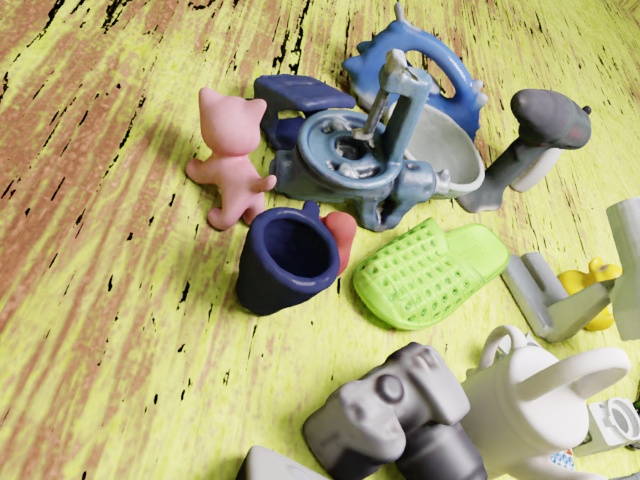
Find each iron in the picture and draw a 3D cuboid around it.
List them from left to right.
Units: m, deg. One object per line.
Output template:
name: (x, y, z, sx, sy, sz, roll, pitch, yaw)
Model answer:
iron: (0.168, -0.235, 0.876, 0.258, 0.141, 0.119, 35, 43, -7)

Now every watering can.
watering can: (0.211, 0.160, 0.545, 0.101, 0.193, 0.172, -13, 64, -42)

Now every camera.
camera: (0.084, 0.173, 0.511, 0.144, 0.100, 0.136, -19, 69, -44)

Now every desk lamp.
desk lamp: (0.368, 0.055, 0.732, 0.118, 0.213, 0.203, -5, 59, -38)

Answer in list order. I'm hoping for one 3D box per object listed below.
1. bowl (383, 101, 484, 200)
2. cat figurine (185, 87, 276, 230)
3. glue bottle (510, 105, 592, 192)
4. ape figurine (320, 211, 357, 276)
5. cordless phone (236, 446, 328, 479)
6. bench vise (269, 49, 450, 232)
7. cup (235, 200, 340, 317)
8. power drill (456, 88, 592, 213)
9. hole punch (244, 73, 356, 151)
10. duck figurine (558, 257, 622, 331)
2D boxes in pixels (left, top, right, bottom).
bowl: (0.146, -0.115, 0.811, 0.168, 0.074, 0.167, 20, 47, -22)
cat figurine: (-0.086, -0.092, 0.591, 0.067, 0.117, 0.127, -15, 66, -42)
glue bottle: (0.373, -0.158, 0.939, 0.037, 0.173, 0.078, 7, 53, -32)
ape figurine: (0.006, 0.002, 0.600, 0.076, 0.092, 0.078, 29, 44, -14)
cordless phone: (0.026, 0.185, 0.396, 0.148, 0.184, 0.094, 30, 43, -12)
bench vise: (0.072, -0.114, 0.649, 0.208, 0.219, 0.121, -2, 58, -37)
cup: (-0.038, 0.020, 0.551, 0.092, 0.094, 0.118, 31, 44, -12)
power drill: (0.285, -0.129, 0.826, 0.230, 0.208, 0.075, -9, 62, -40)
hole punch: (-0.027, -0.175, 0.722, 0.109, 0.091, 0.101, -17, 67, -43)
duck figurine: (0.411, 0.075, 0.842, 0.078, 0.086, 0.104, 9, 51, -30)
